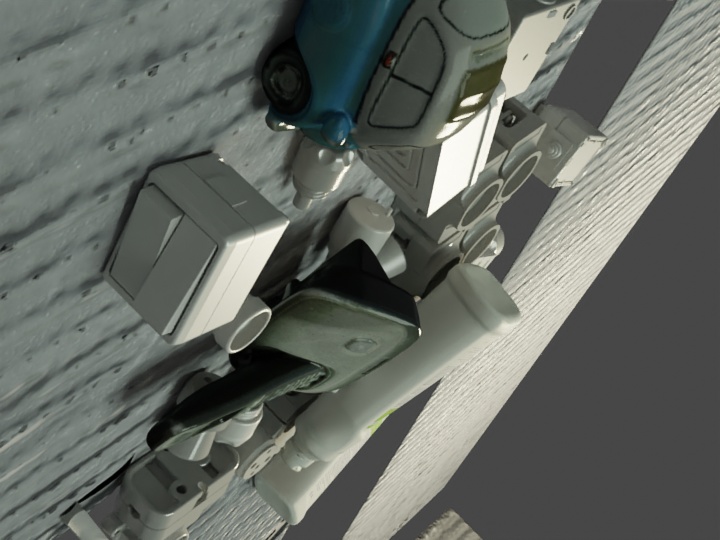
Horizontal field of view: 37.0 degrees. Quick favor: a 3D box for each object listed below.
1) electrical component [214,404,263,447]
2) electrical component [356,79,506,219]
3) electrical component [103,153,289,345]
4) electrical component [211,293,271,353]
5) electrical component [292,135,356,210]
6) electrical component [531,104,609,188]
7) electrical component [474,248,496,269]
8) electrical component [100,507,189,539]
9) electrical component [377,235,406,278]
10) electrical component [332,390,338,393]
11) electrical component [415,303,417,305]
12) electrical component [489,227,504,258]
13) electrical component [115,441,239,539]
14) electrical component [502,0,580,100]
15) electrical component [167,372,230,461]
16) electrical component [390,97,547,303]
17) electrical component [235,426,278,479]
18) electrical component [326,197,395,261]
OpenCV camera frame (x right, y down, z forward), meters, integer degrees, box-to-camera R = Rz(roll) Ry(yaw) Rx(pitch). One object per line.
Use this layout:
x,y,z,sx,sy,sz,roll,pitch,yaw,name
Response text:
-0.100,0.112,0.889,0.043,0.043,0.062,-25,151,-53,electrical component
0.043,-0.097,0.699,0.057,0.078,0.113,-39,162,-19,electrical component
-0.095,-0.006,0.586,0.061,0.062,0.096,-25,153,-54,electrical component
-0.088,0.025,0.707,0.040,0.046,0.040,-42,163,-16,electrical component
-0.027,-0.062,0.679,0.035,0.035,0.061,-32,161,-43,electrical component
0.190,-0.122,1.045,0.061,0.061,0.096,-54,163,20,electrical component
0.090,-0.008,1.080,0.055,0.050,0.089,-53,163,18,electrical component
-0.180,0.221,0.919,0.066,0.055,0.048,-24,152,-54,electrical component
0.000,0.000,0.886,0.065,0.044,0.044,-35,160,-23,electrical component
-0.021,0.052,0.906,0.076,0.066,0.047,-46,164,-5,electrical component
0.036,0.046,1.045,0.081,0.064,0.042,-24,152,-55,electrical component
0.134,-0.033,1.146,0.043,0.043,0.062,-55,163,25,electrical component
-0.152,0.178,0.891,0.095,0.054,0.059,-32,158,-42,electrical component
0.097,-0.160,0.739,0.100,0.048,0.099,-29,156,-47,electrical component
-0.123,0.112,0.825,0.055,0.045,0.045,-55,162,25,electrical component
0.081,-0.056,0.926,0.105,0.060,0.186,-35,160,-36,electrical component
-0.106,0.149,0.939,0.045,0.055,0.045,-43,163,-16,electrical component
-0.005,-0.020,0.823,0.040,0.040,0.078,-25,153,-53,electrical component
